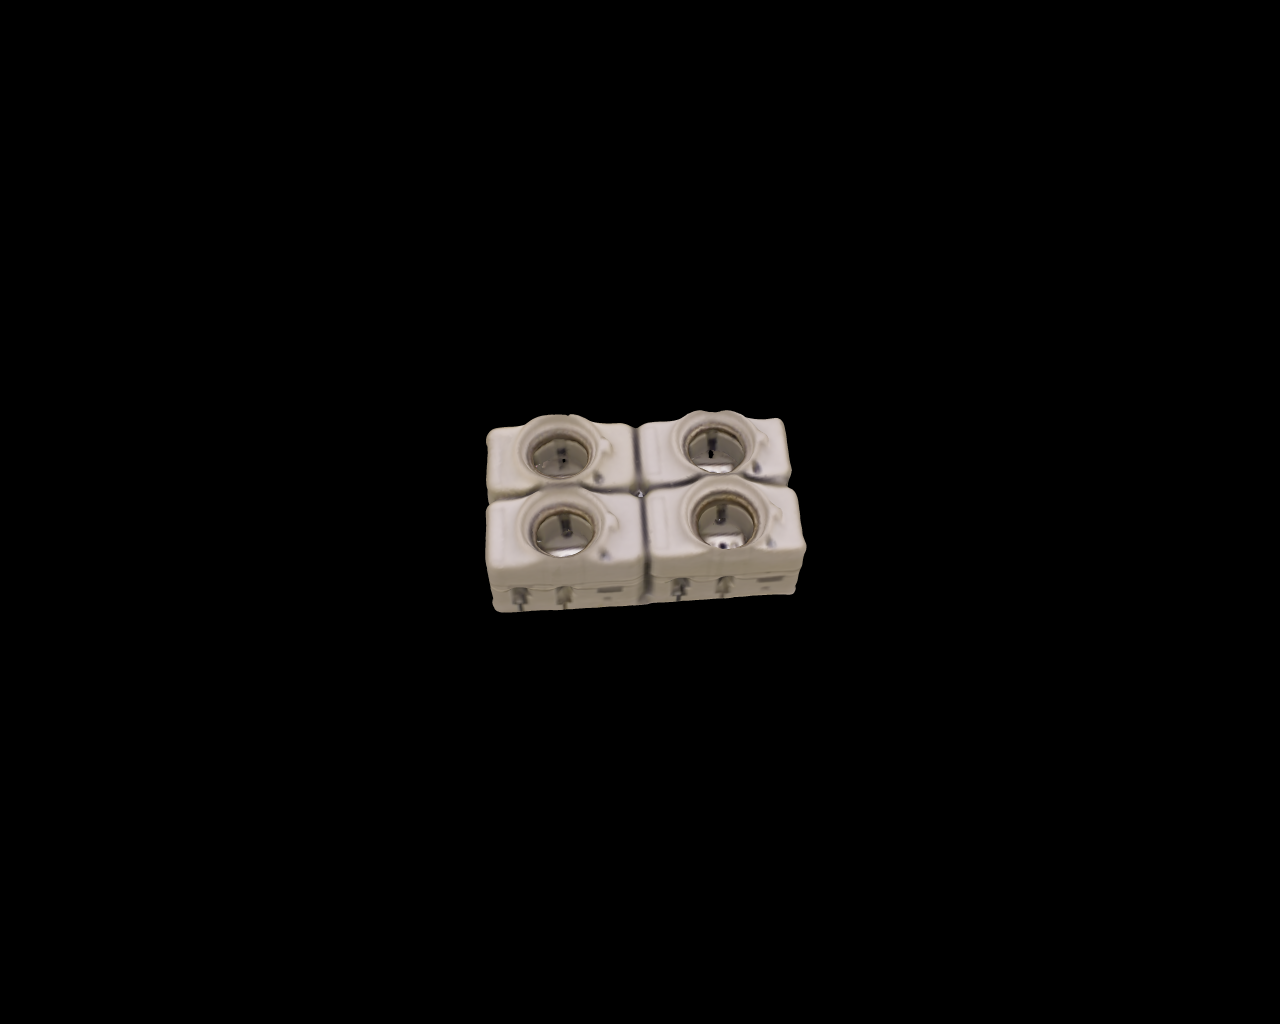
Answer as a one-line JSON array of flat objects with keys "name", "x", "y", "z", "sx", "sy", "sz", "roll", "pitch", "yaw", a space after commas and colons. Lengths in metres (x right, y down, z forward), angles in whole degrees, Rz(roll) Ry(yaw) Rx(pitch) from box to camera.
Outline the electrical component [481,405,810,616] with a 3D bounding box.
[{"name": "electrical component", "x": 0.001, "y": -0.003, "z": 0.650, "sx": 0.186, "sy": 0.105, "sz": 0.060, "roll": -3, "pitch": -34, "yaw": -2}]
